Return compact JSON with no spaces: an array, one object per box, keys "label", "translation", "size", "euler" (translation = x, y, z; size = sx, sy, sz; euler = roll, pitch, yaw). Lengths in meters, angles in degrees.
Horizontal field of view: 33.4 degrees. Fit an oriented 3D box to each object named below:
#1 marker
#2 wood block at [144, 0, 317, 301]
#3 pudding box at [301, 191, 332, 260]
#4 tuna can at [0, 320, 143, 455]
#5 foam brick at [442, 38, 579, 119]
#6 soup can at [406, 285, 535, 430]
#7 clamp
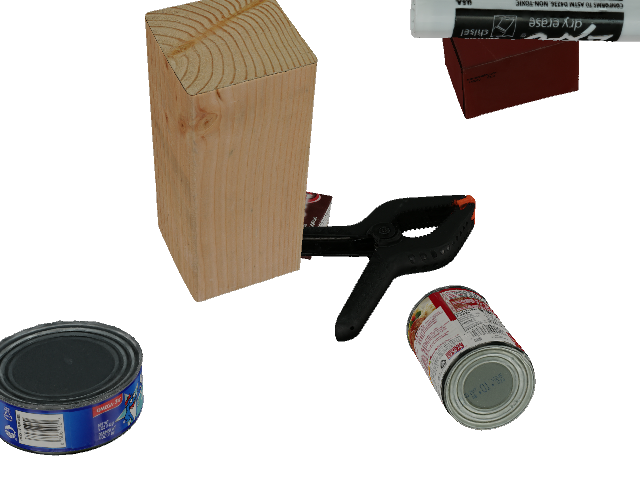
[{"label":"marker","translation":[0.095,-0.086,0.410],"size":[0.121,0.020,0.020],"euler":[1,0,-1]},{"label":"wood block","translation":[-0.066,-0.063,0.764],"size":[0.090,0.090,0.206],"euler":[-17,-38,-19]},{"label":"pudding box","translation":[-0.041,-0.022,1.148],"size":[0.090,0.039,0.113],"euler":[9,25,7]},{"label":"tuna can","translation":[-0.140,0.080,0.587],"size":[0.086,0.034,0.086],"euler":[1,26,-1]},{"label":"foam brick","translation":[0.123,-0.123,0.695],"size":[0.078,0.051,0.053],"euler":[-14,-34,2]},{"label":"soup can","translation":[0.106,0.082,0.766],"size":[0.068,0.068,0.102],"euler":[0,20,-10]},{"label":"clamp","translation":[0.059,0.012,0.958],"size":[0.209,0.036,0.165],"euler":[-18,40,-18]}]
